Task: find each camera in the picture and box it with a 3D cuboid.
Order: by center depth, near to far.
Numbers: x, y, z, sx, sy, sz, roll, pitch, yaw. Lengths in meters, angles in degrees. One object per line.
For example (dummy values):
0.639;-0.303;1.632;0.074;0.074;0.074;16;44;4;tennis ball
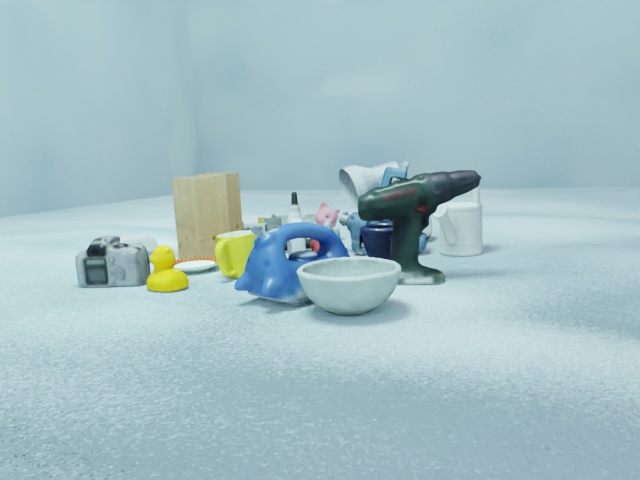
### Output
-0.426;0.038;1.224;0.143;0.101;0.137;-2;9;6;camera

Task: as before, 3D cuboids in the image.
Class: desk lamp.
0.162;-0.119;1.665;0.204;0.213;0.117;-6;10;-19;desk lamp

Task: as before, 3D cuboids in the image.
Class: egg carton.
-0.476;0.027;1.404;0.107;0.069;0.151;4;11;35;egg carton

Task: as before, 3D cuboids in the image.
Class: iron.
-0.025;0.029;1.025;0.259;0.141;0.118;-11;12;-42;iron

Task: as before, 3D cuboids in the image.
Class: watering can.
0.324;-0.063;1.328;0.100;0.194;0.173;1;10;22;watering can

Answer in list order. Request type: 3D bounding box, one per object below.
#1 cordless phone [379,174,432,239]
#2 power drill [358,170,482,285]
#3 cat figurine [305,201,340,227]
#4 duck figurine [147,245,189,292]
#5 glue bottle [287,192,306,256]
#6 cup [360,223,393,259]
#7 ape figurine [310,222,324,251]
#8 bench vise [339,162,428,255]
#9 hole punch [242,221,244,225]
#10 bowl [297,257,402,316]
0.223;-0.087;1.534;0.147;0.185;0.094;-3;9;-2;cordless phone
0.187;-0.024;1.083;0.229;0.208;0.076;-2;9;8;power drill
-0.003;-0.049;1.581;0.128;0.118;0.067;-4;9;-8;cat figurine
-0.305;0.054;1.134;0.078;0.086;0.104;-11;12;-42;duck figurine
-0.050;-0.016;1.214;0.037;0.173;0.078;-5;9;-11;glue bottle
0.139;0.013;1.224;0.091;0.095;0.118;2;11;29;cup
0.012;0.005;1.323;0.077;0.092;0.076;2;10;27;ape figurine
0.148;-0.072;1.359;0.207;0.220;0.121;-3;9;1;bench vise
-0.288;-0.049;1.755;0.109;0.091;0.101;-6;10;-20;hole punch
0.047;0.078;0.913;0.167;0.075;0.167;-3;9;1;bowl
